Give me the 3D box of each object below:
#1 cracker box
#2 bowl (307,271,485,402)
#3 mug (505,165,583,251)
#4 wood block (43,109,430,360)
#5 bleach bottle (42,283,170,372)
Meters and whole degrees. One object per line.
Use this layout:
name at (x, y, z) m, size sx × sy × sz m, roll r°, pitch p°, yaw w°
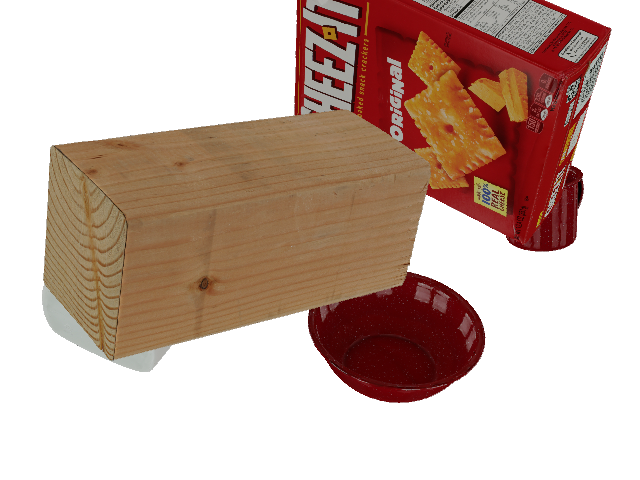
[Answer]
cracker box at (0.083, -0.113, 0.775) m, size 0.214 × 0.164 × 0.072 m, roll 29°, pitch 54°, yaw 20°
bowl at (0.067, 0.097, 0.981) m, size 0.162 × 0.055 × 0.162 m, roll 4°, pitch 38°, yaw -3°
mug at (0.263, -0.042, 1.238) m, size 0.117 × 0.081 × 0.093 m, roll -22°, pitch 28°, yaw -36°
wood block at (-0.046, -0.011, 0.627) m, size 0.205 × 0.091 × 0.090 m, roll -12°, pitch 36°, yaw -36°
bleach bottle at (-0.110, -0.010, 0.864) m, size 0.103 × 0.068 × 0.250 m, roll 23°, pitch 47°, yaw 13°
